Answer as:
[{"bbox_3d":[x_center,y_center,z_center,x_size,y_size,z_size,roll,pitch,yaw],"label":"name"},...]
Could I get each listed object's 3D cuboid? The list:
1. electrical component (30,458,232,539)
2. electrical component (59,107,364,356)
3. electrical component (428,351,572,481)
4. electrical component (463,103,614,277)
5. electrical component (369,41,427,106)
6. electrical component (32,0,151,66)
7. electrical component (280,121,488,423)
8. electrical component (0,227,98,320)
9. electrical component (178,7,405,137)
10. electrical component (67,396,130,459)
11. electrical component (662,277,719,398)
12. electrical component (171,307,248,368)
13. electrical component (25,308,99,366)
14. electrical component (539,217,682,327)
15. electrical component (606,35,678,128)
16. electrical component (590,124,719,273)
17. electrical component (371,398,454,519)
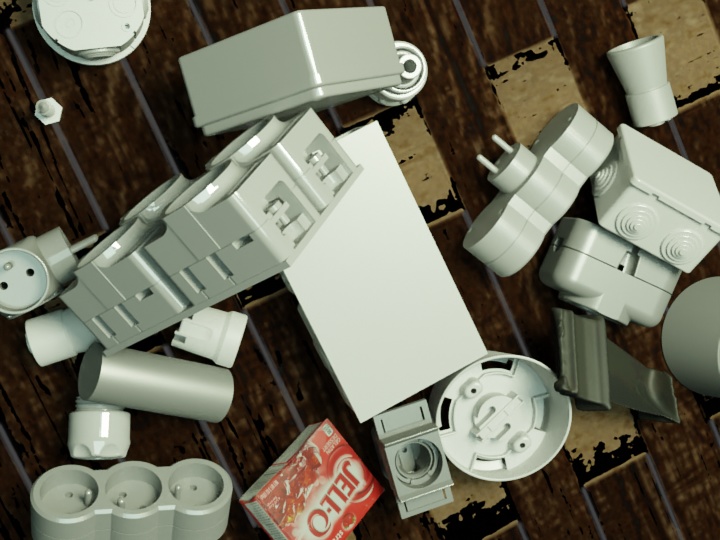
[{"bbox_3d":[-0.164,0.180,0.771,0.138,0.052,0.073,0,129,-16],"label":"electrical component"},{"bbox_3d":[-0.101,-0.025,0.683,0.060,0.186,0.105,51,42,-16],"label":"electrical component"},{"bbox_3d":[0.102,0.108,0.813,0.099,0.064,0.099,-1,95,-12],"label":"electrical component"},{"bbox_3d":[0.122,-0.070,0.808,0.074,0.052,0.138,38,86,-12],"label":"electrical component"},{"bbox_3d":[0.028,-0.144,0.778,0.048,0.062,0.048,-1,95,-12],"label":"electrical component"},{"bbox_3d":[-0.184,-0.182,0.736,0.080,0.051,0.080,-1,95,-12],"label":"electrical component"},{"bbox_3d":[0.000,0.000,0.785,0.105,0.060,0.186,-28,100,-8],"label":"electrical component"},{"bbox_3d":[-0.214,-0.004,0.731,0.079,0.077,0.044,-28,100,-9],"label":"electrical component"},{"bbox_3d":[-0.045,-0.134,0.720,0.109,0.109,0.056,-12,96,35],"label":"electrical component"},{"bbox_3d":[-0.185,0.103,0.764,0.043,0.043,0.062,1,77,-12],"label":"electrical component"},{"bbox_3d":[0.302,0.057,0.864,0.099,0.064,0.099,-4,99,-25],"label":"electrical component"},{"bbox_3d":[-0.109,0.045,0.777,0.046,0.040,0.040,18,91,-7],"label":"electrical component"},{"bbox_3d":[-0.201,0.042,0.757,0.065,0.044,0.044,-18,98,-5],"label":"electrical component"},{"bbox_3d":[0.191,0.005,0.828,0.095,0.054,0.059,24,90,-13],"label":"electrical component"},{"bbox_3d":[0.221,-0.143,0.830,0.044,0.044,0.065,-22,104,-9],"label":"electrical component"},{"bbox_3d":[0.223,-0.053,0.810,0.100,0.099,0.048,27,123,-12],"label":"electrical component"},{"bbox_3d":[0.036,0.137,0.802,0.042,0.064,0.081,-16,98,-11],"label":"electrical component"}]
